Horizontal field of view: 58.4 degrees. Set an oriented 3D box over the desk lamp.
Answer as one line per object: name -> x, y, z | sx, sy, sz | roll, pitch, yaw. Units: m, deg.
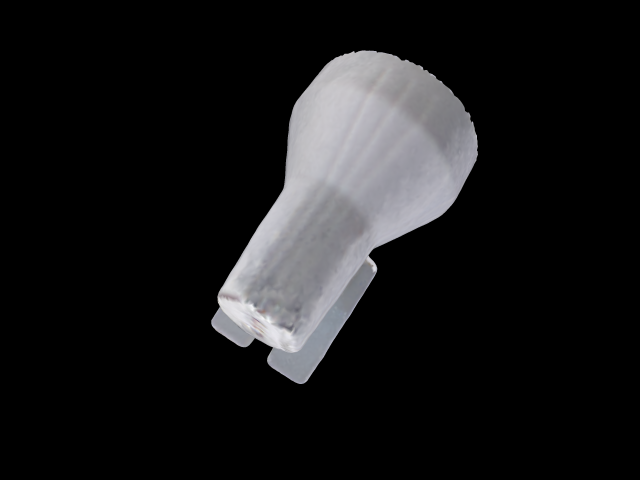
desk lamp -> 0.004, 0.001, 0.400 | 0.118, 0.213, 0.203 | 31, 83, 5
